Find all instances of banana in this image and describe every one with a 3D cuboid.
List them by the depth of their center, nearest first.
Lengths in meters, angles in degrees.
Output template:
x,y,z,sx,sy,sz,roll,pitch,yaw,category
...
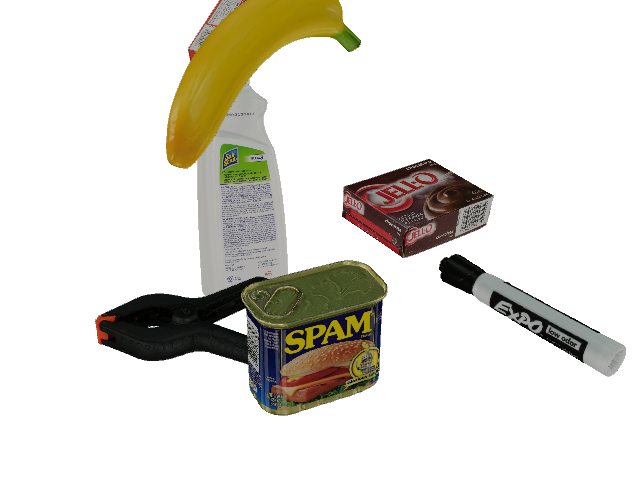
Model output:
x,y,z,sx,sy,sz,roll,pitch,yaw,category
-0.039,-0.121,0.698,0.037,0.069,0.197,-12,22,49,banana

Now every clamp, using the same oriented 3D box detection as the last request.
x,y,z,sx,sy,sz,roll,pitch,yaw,category
-0.117,0.072,0.986,0.171,0.039,0.120,4,28,-1,clamp

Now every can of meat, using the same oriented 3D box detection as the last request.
x,y,z,sx,sy,sz,roll,pitch,yaw,category
-0.004,0.071,0.775,0.102,0.084,0.057,-13,33,-22,can of meat

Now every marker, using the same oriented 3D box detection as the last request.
x,y,z,sx,sy,sz,roll,pitch,yaw,category
0.115,0.039,0.601,0.121,0.020,0.020,31,20,36,marker

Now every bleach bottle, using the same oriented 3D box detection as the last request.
x,y,z,sx,sy,sz,roll,pitch,yaw,category
-0.082,-0.062,1.151,0.102,0.251,0.068,-8,17,-26,bleach bottle

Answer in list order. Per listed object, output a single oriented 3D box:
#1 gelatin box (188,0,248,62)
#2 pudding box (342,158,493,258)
x,y,z,sx,sy,sz,roll,pitch,yaw,category
-0.088,-0.173,0.990,0.030,0.089,0.073,13,-39,14,gelatin box
0.090,-0.032,0.999,0.113,0.039,0.090,-18,38,-35,pudding box
